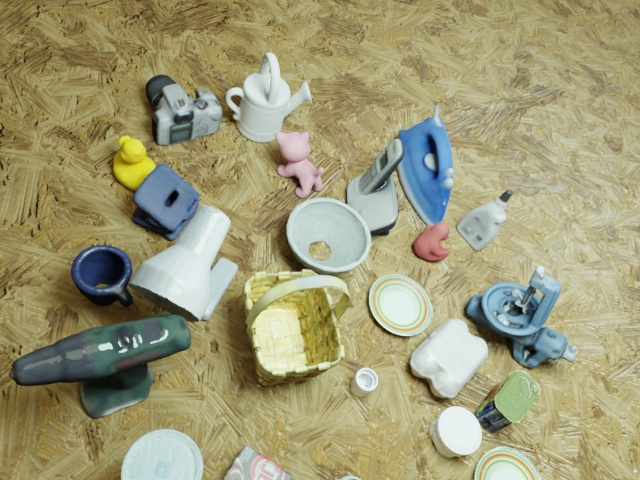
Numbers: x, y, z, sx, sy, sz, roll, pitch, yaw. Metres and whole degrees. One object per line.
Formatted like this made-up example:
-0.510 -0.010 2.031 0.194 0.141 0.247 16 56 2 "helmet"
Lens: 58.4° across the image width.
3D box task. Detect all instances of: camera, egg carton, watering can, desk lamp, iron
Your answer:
-0.291 -0.285 1.184 0.143 0.100 0.136 -21 67 -28 "camera"
0.239 0.216 1.059 0.107 0.069 0.151 44 56 12 "egg carton"
-0.106 -0.307 1.201 0.173 0.194 0.101 -24 69 -29 "watering can"
-0.210 0.051 0.928 0.118 0.213 0.203 26 55 0 "desk lamp"
0.253 -0.163 1.260 0.119 0.141 0.258 1 58 -17 "iron"

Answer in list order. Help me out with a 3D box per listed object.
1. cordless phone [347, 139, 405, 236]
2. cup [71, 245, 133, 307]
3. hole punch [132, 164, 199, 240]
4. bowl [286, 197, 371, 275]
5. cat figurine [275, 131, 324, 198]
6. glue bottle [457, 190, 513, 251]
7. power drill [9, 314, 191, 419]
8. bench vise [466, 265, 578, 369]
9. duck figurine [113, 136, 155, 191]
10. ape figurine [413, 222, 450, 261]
0.123 -0.103 1.153 0.094 0.185 0.147 3 58 -16 "cordless phone"
-0.347 0.077 0.940 0.117 0.095 0.092 45 56 12 "cup"
-0.281 -0.072 1.059 0.101 0.091 0.109 26 55 0 "hole punch"
0.010 0.004 1.115 0.168 0.074 0.167 9 57 -13 "bowl"
-0.040 -0.169 1.182 0.067 0.117 0.127 -35 74 -32 "cat figurine"
0.355 -0.050 1.202 0.037 0.173 0.078 -27 70 -30 "glue bottle"
-0.301 0.182 0.819 0.230 0.208 0.075 -18 66 -27 "power drill"
0.405 0.135 1.073 0.207 0.219 0.121 23 55 -3 "bench vise"
-0.351 -0.151 1.089 0.078 0.086 0.104 -26 70 -30 "duck figurine"
0.238 -0.002 1.183 0.076 0.092 0.077 1 59 -17 "ape figurine"
